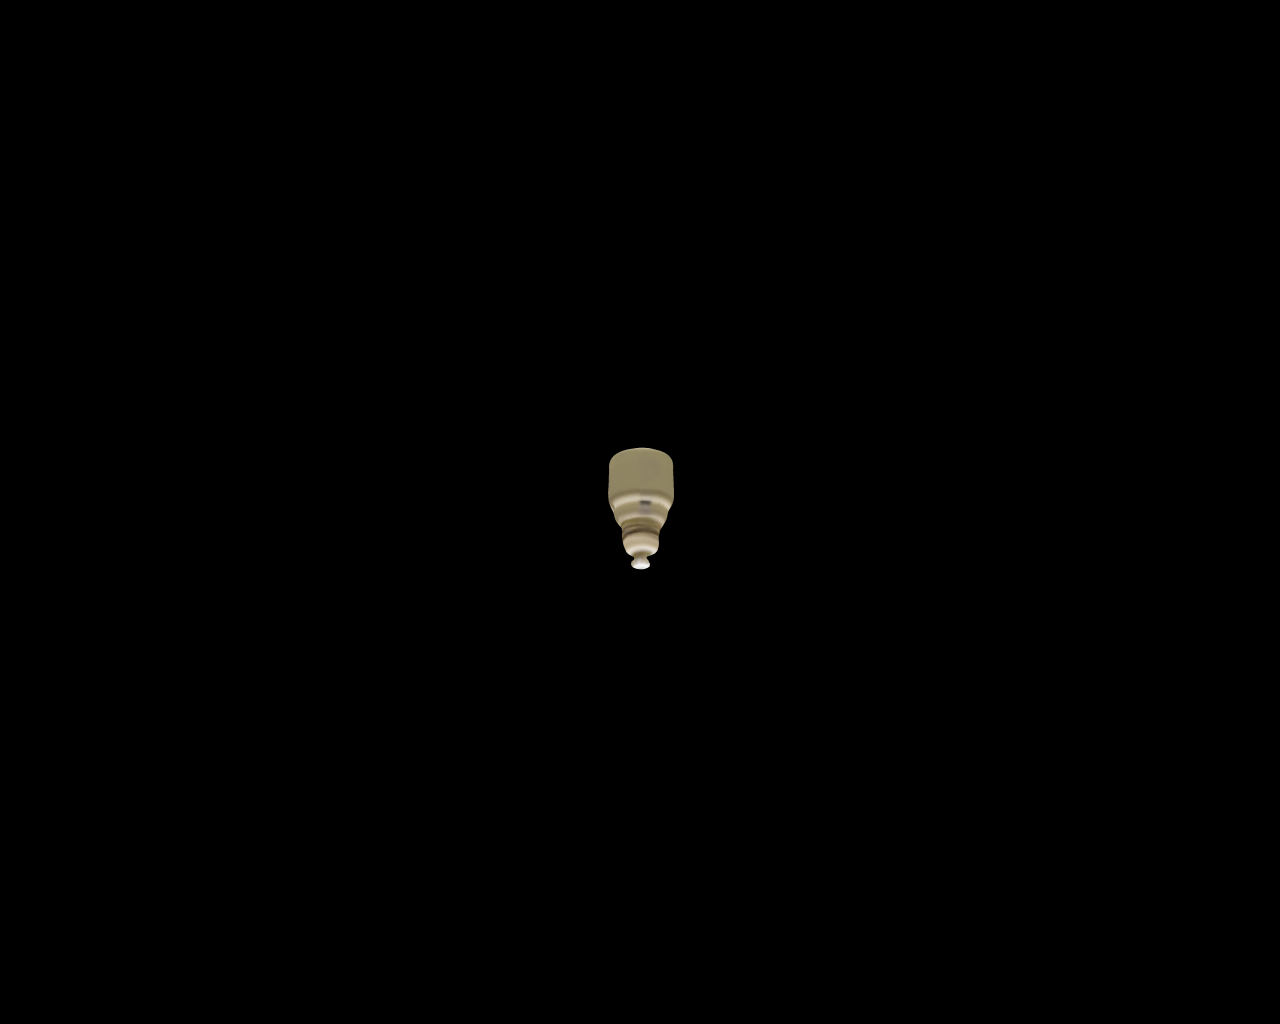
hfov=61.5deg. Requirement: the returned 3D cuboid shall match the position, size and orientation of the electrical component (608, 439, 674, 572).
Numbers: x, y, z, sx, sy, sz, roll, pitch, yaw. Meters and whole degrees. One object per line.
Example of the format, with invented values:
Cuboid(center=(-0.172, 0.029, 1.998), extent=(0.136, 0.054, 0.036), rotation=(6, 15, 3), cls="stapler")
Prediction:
Cuboid(center=(0.001, -0.003, 0.650), extent=(0.040, 0.078, 0.040), rotation=(0, -22, 0), cls="electrical component")
